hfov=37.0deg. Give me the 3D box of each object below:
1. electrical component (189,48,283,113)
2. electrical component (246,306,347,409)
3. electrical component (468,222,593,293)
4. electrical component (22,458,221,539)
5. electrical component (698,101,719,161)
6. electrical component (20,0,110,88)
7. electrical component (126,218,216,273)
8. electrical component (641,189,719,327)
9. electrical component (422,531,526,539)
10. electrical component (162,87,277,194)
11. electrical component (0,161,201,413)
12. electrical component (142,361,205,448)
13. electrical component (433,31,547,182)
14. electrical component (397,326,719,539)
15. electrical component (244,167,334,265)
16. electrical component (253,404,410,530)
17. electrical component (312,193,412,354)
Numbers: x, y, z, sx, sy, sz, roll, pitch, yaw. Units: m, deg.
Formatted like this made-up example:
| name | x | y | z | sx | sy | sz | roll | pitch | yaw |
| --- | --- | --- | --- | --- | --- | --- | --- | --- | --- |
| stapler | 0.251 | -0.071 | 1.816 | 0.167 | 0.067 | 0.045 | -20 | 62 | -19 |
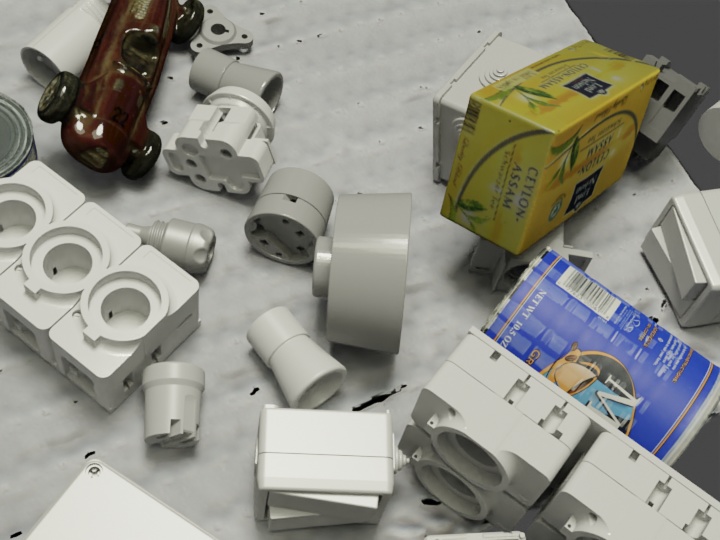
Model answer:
| name | x | y | z | sx | sy | sz | roll | pitch | yaw |
| --- | --- | --- | --- | --- | --- | --- | --- | --- | --- |
| electrical component | -0.097 | -0.143 | 0.822 | 0.065 | 0.044 | 0.044 | 26 | 59 | 12 |
| electrical component | -0.045 | 0.056 | 0.712 | 0.044 | 0.044 | 0.065 | -30 | 63 | -23 |
| electrical component | 0.123 | -0.017 | 0.779 | 0.081 | 0.042 | 0.063 | 10 | 57 | -4 |
| electrical component | -0.142 | 0.183 | 0.612 | 0.109 | 0.056 | 0.108 | 31 | 60 | 10 |
| electrical component | 0.319 | -0.076 | 0.838 | 0.074 | 0.052 | 0.138 | -35 | 70 | -25 |
| electrical component | -0.215 | -0.177 | 0.822 | 0.043 | 0.043 | 0.081 | 31 | 60 | 10 |
| electrical component | -0.133 | -0.020 | 0.747 | 0.061 | 0.035 | 0.035 | 14 | 59 | 2 |
| electrical component | 0.249 | -0.014 | 0.785 | 0.061 | 0.061 | 0.096 | -8 | 61 | -13 |
| electrical component | 0.066 | 0.206 | 0.631 | 0.062 | 0.061 | 0.096 | -1 | 68 | -9 |
| electrical component | -0.096 | -0.095 | 0.782 | 0.078 | 0.058 | 0.057 | 7 | 53 | 21 |
| electrical component | -0.190 | 0.007 | 0.706 | 0.150 | 0.061 | 0.089 | 36 | 61 | 13 |
| electrical component | -0.119 | 0.086 | 0.684 | 0.040 | 0.040 | 0.046 | 1 | 65 | -8 |
| electrical component | 0.098 | -0.114 | 0.801 | 0.048 | 0.099 | 0.099 | 27 | 59 | 23 |
| electrical component | 0.116 | 0.132 | 0.653 | 0.186 | 0.105 | 0.060 | 36 | 61 | 13 |
| electrical component | -0.048 | -0.039 | 0.760 | 0.055 | 0.055 | 0.047 | 18 | 55 | 2 |
| electrical component | -0.017 | 0.124 | 0.663 | 0.096 | 0.061 | 0.061 | 3 | 59 | -6 |
| electrical component | 0.000 | 0.000 | 0.716 | 0.060 | 0.108 | 0.108 | 5 | 59 | 1 |
